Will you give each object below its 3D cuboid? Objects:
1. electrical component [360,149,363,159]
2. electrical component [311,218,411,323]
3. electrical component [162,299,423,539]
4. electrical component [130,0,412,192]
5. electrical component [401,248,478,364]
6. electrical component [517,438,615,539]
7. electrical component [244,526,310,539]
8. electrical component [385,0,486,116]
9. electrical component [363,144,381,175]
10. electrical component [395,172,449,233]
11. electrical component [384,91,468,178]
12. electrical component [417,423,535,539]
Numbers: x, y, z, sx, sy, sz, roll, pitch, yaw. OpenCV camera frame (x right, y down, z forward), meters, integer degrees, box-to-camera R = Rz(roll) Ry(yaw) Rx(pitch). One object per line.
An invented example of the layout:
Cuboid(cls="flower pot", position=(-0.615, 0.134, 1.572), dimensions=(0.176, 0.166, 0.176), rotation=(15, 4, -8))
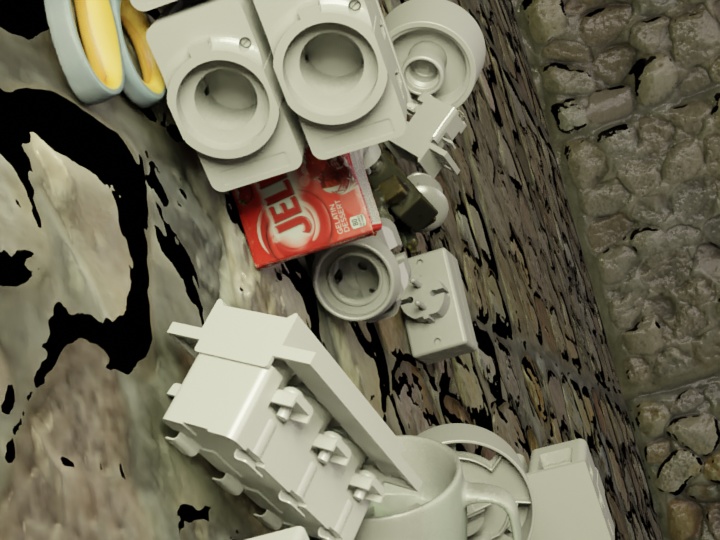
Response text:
Cuboid(cls="electrical component", position=(-0.037, -0.083, 0.672), dimensions=(0.055, 0.050, 0.089), rotation=(-89, 156, -47))
Cuboid(cls="electrical component", position=(0.000, 0.000, 0.698), dimensions=(0.057, 0.058, 0.078), rotation=(-59, 131, -72))
Cuboid(cls="electrical component", position=(-0.033, 0.075, 0.489), dimensions=(0.063, 0.079, 0.121), rotation=(-63, 143, -25))
Cuboid(cls="electrical component", position=(-0.054, -0.141, 0.515), dimensions=(0.060, 0.105, 0.186), rotation=(-84, 155, -62))
Cuboid(cls="electrical component", position=(0.055, 0.026, 0.870), dimensions=(0.076, 0.047, 0.083), rotation=(35, 41, -64))
Cuboid(cls="electrical component", position=(0.169, 0.247, 0.916), dimensions=(0.060, 0.105, 0.186), rotation=(-48, 119, -72))
Cuboid(cls="electrical component", position=(-0.033, 0.142, 0.461), dimensions=(0.076, 0.047, 0.065), rotation=(-62, 132, -70))
Cuboid(cls="electrical component", position=(0.063, -0.197, 1.024), dimensions=(0.060, 0.108, 0.108), rotation=(-72, 143, -53))
Cuboid(cls="electrical component", position=(-0.009, -0.096, 0.787), dimensions=(0.077, 0.044, 0.079), rotation=(-85, 152, -52))
Cuboid(cls="electrical component", position=(0.054, -0.066, 0.965), dimensions=(0.062, 0.048, 0.048), rotation=(-92, 158, -58))
Cuboid(cls="electrical component", position=(0.062, -0.126, 0.993), dimensions=(0.081, 0.063, 0.042), rotation=(34, -3, 28))
Cuboid(cls="electrical component", position=(0.061, 0.149, 0.683), dimensions=(0.064, 0.099, 0.099), rotation=(-65, 136, -75))
